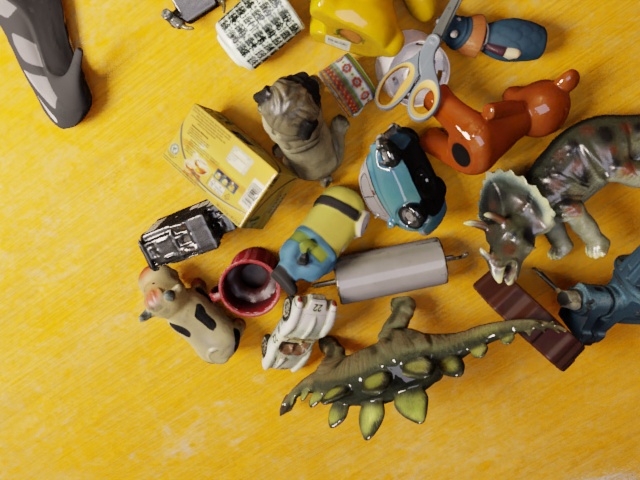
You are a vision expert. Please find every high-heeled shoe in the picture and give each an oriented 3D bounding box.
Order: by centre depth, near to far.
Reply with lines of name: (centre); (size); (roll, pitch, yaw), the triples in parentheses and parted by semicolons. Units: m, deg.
high-heeled shoe: (-0.407, -0.277, 0.750); (0.249, 0.086, 0.145); (48, 134, 4)

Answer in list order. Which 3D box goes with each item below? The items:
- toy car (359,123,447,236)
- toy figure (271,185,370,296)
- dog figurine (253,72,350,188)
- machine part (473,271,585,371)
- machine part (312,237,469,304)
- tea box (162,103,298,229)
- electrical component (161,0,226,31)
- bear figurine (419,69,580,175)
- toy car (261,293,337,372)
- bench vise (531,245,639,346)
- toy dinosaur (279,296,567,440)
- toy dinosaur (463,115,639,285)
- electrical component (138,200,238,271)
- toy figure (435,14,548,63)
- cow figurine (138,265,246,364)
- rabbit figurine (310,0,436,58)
toy car: (0.109, -0.079, 0.782); (0.103, 0.109, 0.161); (-18, 110, 41)
toy figure: (0.000, -0.003, 0.786); (0.180, 0.082, 0.089); (-44, 116, -17)
dog figurine: (-0.020, -0.134, 0.718); (0.121, 0.191, 0.172); (-35, 106, 10)
machine part: (0.315, 0.114, 0.810); (0.179, 0.179, 0.056); (41, 101, -12)
machine part: (0.108, 0.048, 0.835); (0.243, 0.079, 0.079); (-13, 107, 2)
tea box: (-0.128, -0.102, 0.755); (0.170, 0.068, 0.098); (43, 105, 18)
electrical component: (-0.171, -0.331, 0.731); (0.102, 0.045, 0.078); (-23, 108, 7)
bear figurine: (0.255, -0.178, 0.758); (0.196, 0.132, 0.120); (-36, 150, -15)
toy car: (-0.037, 0.147, 0.840); (0.073, 0.056, 0.201); (9, 139, -21)
bench vise: (0.474, 0.052, 0.804); (0.224, 0.129, 0.240); (13, 126, -12)
toy dinosaur: (0.116, 0.183, 0.792); (0.471, 0.199, 0.105); (-31, 108, 23)
toy dinosaur: (0.382, -0.097, 0.776); (0.192, 0.131, 0.405); (43, 96, -13)
electrical component: (-0.186, -0.016, 0.794); (0.134, 0.115, 0.058); (-20, 109, 8)
toy figure: (0.232, -0.278, 0.741); (0.155, 0.064, 0.057); (6, 122, -3)
cow figurine: (-0.203, 0.115, 0.828); (0.085, 0.127, 0.194); (-38, 106, 8)
rabbit figurine: (0.077, -0.335, 0.695); (0.162, 0.122, 0.173); (16, 84, 8)
